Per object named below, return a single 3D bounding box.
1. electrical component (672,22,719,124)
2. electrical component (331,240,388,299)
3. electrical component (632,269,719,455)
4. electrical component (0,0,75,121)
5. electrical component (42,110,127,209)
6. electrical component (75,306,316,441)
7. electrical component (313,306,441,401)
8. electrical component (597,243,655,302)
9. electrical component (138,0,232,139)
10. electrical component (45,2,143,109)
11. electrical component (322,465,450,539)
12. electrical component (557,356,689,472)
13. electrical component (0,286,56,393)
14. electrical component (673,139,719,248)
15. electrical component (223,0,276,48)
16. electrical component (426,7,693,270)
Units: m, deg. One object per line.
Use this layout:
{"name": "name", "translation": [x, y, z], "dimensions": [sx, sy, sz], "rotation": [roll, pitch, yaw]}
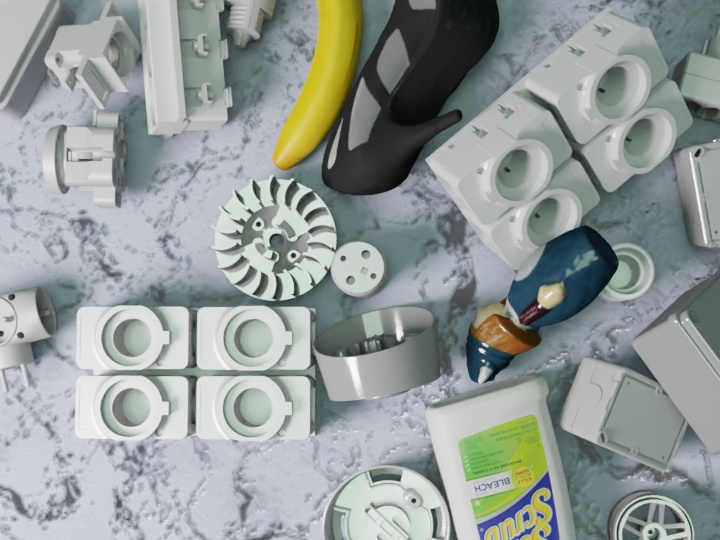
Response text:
{"name": "electrical component", "translation": [0.294, -0.164, 0.874], "dimensions": [0.066, 0.047, 0.076], "rotation": [16, 86, 3]}
{"name": "electrical component", "translation": [0.000, 0.000, 0.872], "dimensions": [0.045, 0.055, 0.045], "rotation": [0, 86, 3]}
{"name": "electrical component", "translation": [0.280, 0.067, 0.826], "dimensions": [0.109, 0.056, 0.108], "rotation": [-30, 83, -44]}
{"name": "electrical component", "translation": [-0.302, -0.192, 0.900], "dimensions": [0.078, 0.057, 0.113], "rotation": [27, 87, 4]}
{"name": "electrical component", "translation": [-0.227, -0.091, 0.889], "dimensions": [0.057, 0.058, 0.078], "rotation": [1, 86, 0]}
{"name": "electrical component", "translation": [-0.131, 0.083, 0.869], "dimensions": [0.186, 0.060, 0.105], "rotation": [0, 86, 3]}
{"name": "electrical component", "translation": [0.015, 0.067, 0.848], "dimensions": [0.099, 0.099, 0.064], "rotation": [-12, 91, 2]}
{"name": "electrical component", "translation": [0.208, 0.003, 0.861], "dimensions": [0.045, 0.055, 0.045], "rotation": [0, 86, 3]}
{"name": "electrical component", "translation": [-0.145, -0.177, 0.887], "dimensions": [0.063, 0.079, 0.121], "rotation": [-4, 85, -19]}
{"name": "electrical component", "translation": [-0.222, -0.178, 0.891], "dimensions": [0.064, 0.042, 0.081], "rotation": [2, 58, 19]}
{"name": "electrical component", "translation": [0.022, 0.201, 0.851], "dimensions": [0.099, 0.064, 0.099], "rotation": [0, 86, 3]}
{"name": "electrical component", "translation": [0.212, 0.114, 0.845], "dimensions": [0.096, 0.061, 0.061], "rotation": [24, 86, -25]}
{"name": "electrical component", "translation": [-0.292, 0.061, 0.887], "dimensions": [0.077, 0.044, 0.079], "rotation": [-15, 86, 2]}
{"name": "electrical component", "translation": [0.294, -0.057, 0.862], "dimensions": [0.062, 0.061, 0.096], "rotation": [-11, 93, 2]}
{"name": "electrical component", "translation": [-0.092, -0.226, 0.899], "dimensions": [0.043, 0.043, 0.081], "rotation": [12, 87, 4]}
{"name": "electrical component", "translation": [0.160, -0.099, 0.842], "dimensions": [0.186, 0.060, 0.105], "rotation": [-40, 126, -1]}
